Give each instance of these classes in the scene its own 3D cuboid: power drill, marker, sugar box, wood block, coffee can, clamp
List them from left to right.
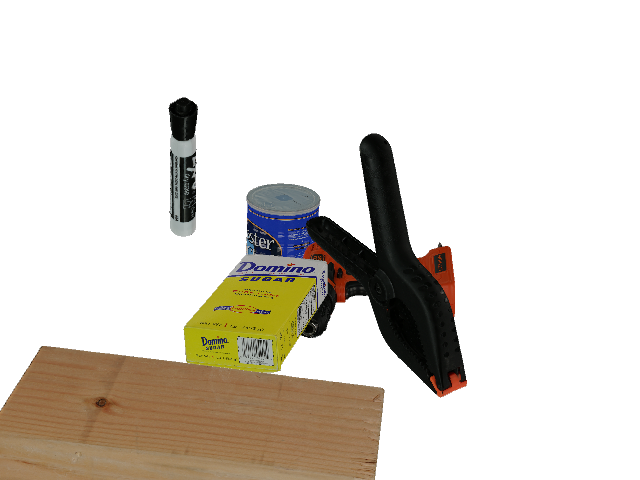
[{"bbox_3d":[-0.095,-0.050,0.739,0.020,0.020,0.121,0,-42,-7],"label":"marker"},{"bbox_3d":[-0.072,0.131,0.610,0.206,0.090,0.090,7,29,5],"label":"wood block"},{"bbox_3d":[-0.059,0.067,1.051,0.093,0.048,0.176,5,26,14],"label":"sugar box"},{"bbox_3d":[-0.054,0.003,1.509,0.103,0.140,0.103,2,24,-1],"label":"coffee can"},{"bbox_3d":[0.061,0.055,1.240,0.187,0.057,0.184,1,28,5],"label":"power drill"},{"bbox_3d":[0.061,0.026,0.871,0.036,0.210,0.165,-20,-23,-25],"label":"clamp"}]
